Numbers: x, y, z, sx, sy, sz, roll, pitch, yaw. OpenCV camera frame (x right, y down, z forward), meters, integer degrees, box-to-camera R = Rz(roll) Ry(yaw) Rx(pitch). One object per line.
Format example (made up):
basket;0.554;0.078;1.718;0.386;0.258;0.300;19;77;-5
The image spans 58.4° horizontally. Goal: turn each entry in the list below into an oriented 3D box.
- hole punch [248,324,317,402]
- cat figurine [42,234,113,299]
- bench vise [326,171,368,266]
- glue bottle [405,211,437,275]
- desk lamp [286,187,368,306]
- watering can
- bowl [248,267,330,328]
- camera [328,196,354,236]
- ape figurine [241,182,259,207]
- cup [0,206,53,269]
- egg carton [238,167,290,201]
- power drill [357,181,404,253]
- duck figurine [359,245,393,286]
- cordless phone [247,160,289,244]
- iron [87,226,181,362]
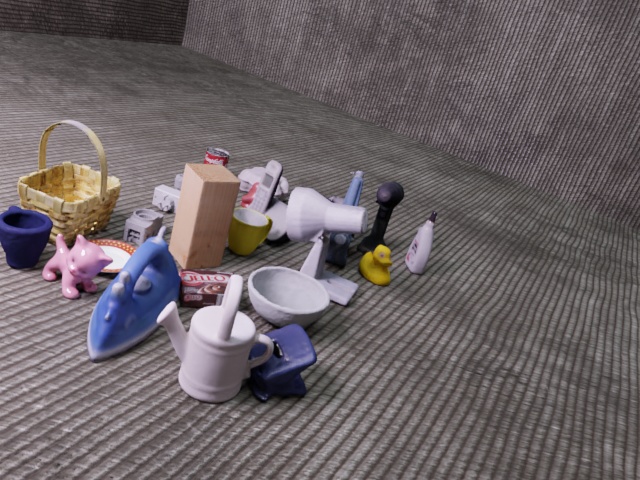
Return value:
hole punch;-0.068;0.198;0.946;0.101;0.091;0.108;5;26;-27
cat figurine;-0.429;0.035;1.017;0.127;0.118;0.067;29;26;25
bench vise;0.078;-0.054;1.445;0.122;0.220;0.207;10;24;-16
glue bottle;0.275;0.001;1.520;0.037;0.173;0.078;9;25;-18
desk lamp;0.012;0.005;1.276;0.203;0.213;0.118;22;24;10
watering can;-0.157;0.143;0.875;0.173;0.194;0.100;4;27;-28
bowl;-0.068;0.125;1.130;0.167;0.075;0.167;15;23;-6
camera;0.033;-0.077;1.614;0.137;0.101;0.143;9;25;-19
ape figurine;-0.173;-0.115;1.564;0.078;0.092;0.076;7;25;-23
cup;-0.547;-0.003;1.048;0.092;0.095;0.117;-8;34;-45
egg carton;-0.166;-0.165;1.707;0.150;0.069;0.107;27;25;21
power drill;0.170;-0.064;1.546;0.075;0.208;0.230;21;24;9
duck figurine;0.146;0.052;1.426;0.078;0.086;0.104;4;27;-29
cordless phone;-0.113;-0.096;1.448;0.147;0.185;0.094;32;27;30
iron;-0.314;0.079;0.971;0.118;0.141;0.258;17;23;-1
